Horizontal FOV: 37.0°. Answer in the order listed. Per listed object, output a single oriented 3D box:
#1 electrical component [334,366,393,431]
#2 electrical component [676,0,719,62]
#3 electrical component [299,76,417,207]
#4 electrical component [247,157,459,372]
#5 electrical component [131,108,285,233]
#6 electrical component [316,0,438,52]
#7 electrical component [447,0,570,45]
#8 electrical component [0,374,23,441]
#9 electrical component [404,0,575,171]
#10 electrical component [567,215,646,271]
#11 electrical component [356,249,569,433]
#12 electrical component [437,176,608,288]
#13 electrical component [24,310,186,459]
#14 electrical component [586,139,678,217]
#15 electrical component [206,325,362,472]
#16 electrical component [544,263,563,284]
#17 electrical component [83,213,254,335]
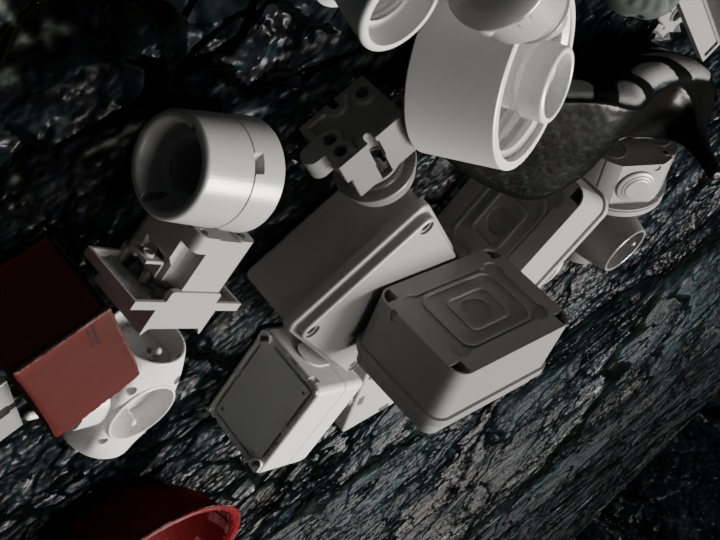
[{"bbox_3d":[0.013,0.067,0.813,0.100,0.048,0.099,-25,152,-34],"label":"electrical component"},{"bbox_3d":[0.228,-0.192,0.687,0.078,0.063,0.121,-47,156,11],"label":"electrical component"},{"bbox_3d":[0.003,-0.065,0.579,0.066,0.048,0.055,-41,149,-4],"label":"electrical component"},{"bbox_3d":[0.000,0.000,0.669,0.109,0.056,0.108,-42,157,0],"label":"electrical component"},{"bbox_3d":[-0.070,-0.046,0.488,0.047,0.055,0.055,2,131,-53],"label":"electrical component"},{"bbox_3d":[0.001,-0.127,0.456,0.045,0.055,0.045,-34,155,-18],"label":"electrical component"},{"bbox_3d":[0.069,-0.116,0.456,0.048,0.048,0.062,-49,150,16],"label":"electrical component"},{"bbox_3d":[-0.194,0.067,0.499,0.055,0.048,0.066,-39,157,-28],"label":"electrical component"},{"bbox_3d":[0.075,-0.103,0.557,0.108,0.060,0.108,-47,149,-40],"label":"electrical component"},{"bbox_3d":[0.184,-0.031,0.874,0.043,0.077,0.079,-32,155,-22],"label":"electrical component"},{"bbox_3d":[0.063,0.043,0.666,0.113,0.078,0.057,-20,145,-41],"label":"electrical component"},{"bbox_3d":[0.109,-0.031,0.759,0.113,0.078,0.057,-50,152,17],"label":"electrical component"},{"bbox_3d":[-0.142,0.064,0.575,0.079,0.044,0.077,-9,140,-52],"label":"electrical component"},{"bbox_3d":[0.192,-0.082,0.799,0.080,0.080,0.051,-29,148,-28],"label":"electrical component"},{"bbox_3d":[-0.053,0.090,0.734,0.061,0.061,0.096,-4,136,-55],"label":"electrical component"},{"bbox_3d":[0.122,-0.013,0.836,0.057,0.058,0.078,-14,144,-42],"label":"electrical component"},{"bbox_3d":[-0.091,-0.005,0.540,0.063,0.042,0.081,-54,154,18],"label":"electrical component"}]
